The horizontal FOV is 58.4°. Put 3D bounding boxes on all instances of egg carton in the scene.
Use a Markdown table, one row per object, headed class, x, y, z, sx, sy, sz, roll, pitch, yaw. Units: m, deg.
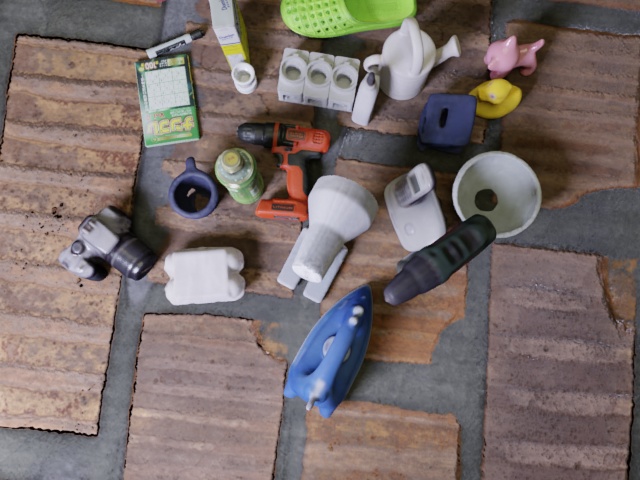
| class | x | y | z | sx | sy | sz | roll | pitch | yaw |
| --- | --- | --- | --- | --- | --- | --- | --- | --- | --- |
| egg carton | -0.216 | 0.066 | 1.079 | 0.150 | 0.069 | 0.107 | -5 | 84 | -1 |

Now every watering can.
| class | x | y | z | sx | sy | sz | roll | pitch | yaw |
| --- | --- | --- | --- | --- | --- | --- | --- | --- | --- |
| watering can | 0.172 | -0.347 | 1.070 | 0.173 | 0.194 | 0.101 | -31 | 85 | -4 |

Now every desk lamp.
| class | x | y | z | sx | sy | sz | roll | pitch | yaw |
| --- | --- | --- | --- | --- | --- | --- | --- | --- | --- |
| desk lamp | 0.009 | 0.004 | 1.017 | 0.118 | 0.213 | 0.203 | 26 | 84 | 2 |

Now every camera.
| class | x | y | z | sx | sy | sz | roll | pitch | yaw |
| --- | --- | --- | --- | --- | --- | --- | --- | --- | --- |
| camera | -0.388 | 0.025 | 1.065 | 0.137 | 0.101 | 0.143 | 38 | 84 | 3 |

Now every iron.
| class | x | y | z | sx | sy | sz | roll | pitch | yaw |
| --- | --- | --- | --- | --- | --- | --- | --- | --- | --- |
| iron | 0.033 | 0.191 | 1.033 | 0.118 | 0.141 | 0.258 | 27 | 84 | 2 |

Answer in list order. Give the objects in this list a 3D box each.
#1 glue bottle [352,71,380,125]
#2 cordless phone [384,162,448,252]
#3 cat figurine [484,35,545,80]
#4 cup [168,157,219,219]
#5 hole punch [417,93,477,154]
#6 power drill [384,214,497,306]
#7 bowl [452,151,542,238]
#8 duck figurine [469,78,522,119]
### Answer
| class | x | y | z | sx | sy | sz | roll | pitch | yaw |
| --- | --- | --- | --- | --- | --- | --- | --- | --- | --- |
| glue bottle | 0.090 | -0.276 | 1.071 | 0.037 | 0.173 | 0.078 | 17 | 83 | 2 |
| cordless phone | 0.184 | -0.061 | 1.042 | 0.094 | 0.185 | 0.147 | -21 | 84 | -3 |
| cat figurine | 0.373 | -0.361 | 1.113 | 0.128 | 0.117 | 0.067 | -16 | 84 | -2 |
| cup | -0.233 | -0.092 | 1.084 | 0.091 | 0.095 | 0.118 | -9 | 84 | -2 |
| hole punch | 0.244 | -0.227 | 1.109 | 0.101 | 0.091 | 0.109 | 12 | 83 | 1 |
| power drill | 0.199 | 0.044 | 1.019 | 0.230 | 0.208 | 0.075 | -36 | 85 | -4 |
| bowl | 0.332 | -0.082 | 1.102 | 0.167 | 0.074 | 0.167 | 0 | 83 | -1 |
| duck figurine | 0.348 | -0.286 | 1.120 | 0.104 | 0.086 | 0.077 | -6 | 84 | -1 |
